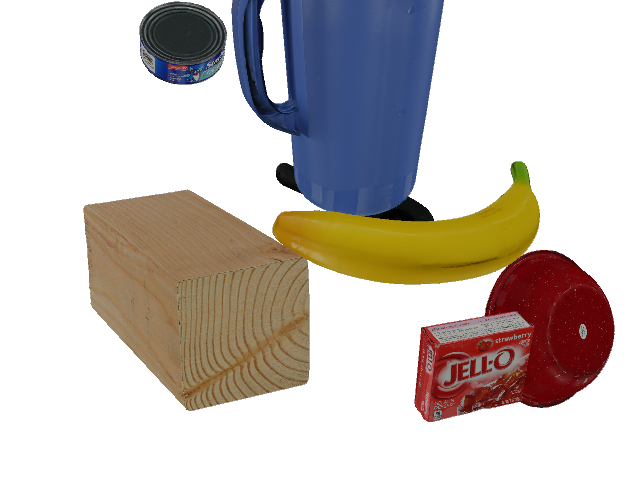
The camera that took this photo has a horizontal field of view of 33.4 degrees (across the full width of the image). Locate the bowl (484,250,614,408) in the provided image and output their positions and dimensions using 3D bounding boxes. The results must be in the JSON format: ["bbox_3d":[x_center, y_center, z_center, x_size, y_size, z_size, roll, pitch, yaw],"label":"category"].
[{"bbox_3d":[0.242,0.090,1.070,0.161,0.162,0.055,0,-1,-32],"label":"bowl"}]

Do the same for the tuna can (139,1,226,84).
[{"bbox_3d":[-0.137,-0.196,1.063,0.086,0.086,0.034,0,-35,-9],"label":"tuna can"}]

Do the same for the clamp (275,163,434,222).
[{"bbox_3d":[0.056,-0.036,1.201,0.164,0.210,0.036,-14,-37,-23],"label":"clamp"}]

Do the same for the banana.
[{"bbox_3d":[0.067,-0.003,0.641,0.197,0.037,0.070,-12,45,-33],"label":"banana"}]

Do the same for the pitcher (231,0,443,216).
[{"bbox_3d":[0.022,-0.138,0.863,0.149,0.243,0.145,12,43,12],"label":"pitcher"}]

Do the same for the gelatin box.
[{"bbox_3d":[0.120,0.099,0.842,0.089,0.073,0.030,-8,30,-21],"label":"gelatin box"}]

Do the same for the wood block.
[{"bbox_3d":[-0.094,0.033,0.759,0.090,0.090,0.206,-10,19,-26],"label":"wood block"}]
